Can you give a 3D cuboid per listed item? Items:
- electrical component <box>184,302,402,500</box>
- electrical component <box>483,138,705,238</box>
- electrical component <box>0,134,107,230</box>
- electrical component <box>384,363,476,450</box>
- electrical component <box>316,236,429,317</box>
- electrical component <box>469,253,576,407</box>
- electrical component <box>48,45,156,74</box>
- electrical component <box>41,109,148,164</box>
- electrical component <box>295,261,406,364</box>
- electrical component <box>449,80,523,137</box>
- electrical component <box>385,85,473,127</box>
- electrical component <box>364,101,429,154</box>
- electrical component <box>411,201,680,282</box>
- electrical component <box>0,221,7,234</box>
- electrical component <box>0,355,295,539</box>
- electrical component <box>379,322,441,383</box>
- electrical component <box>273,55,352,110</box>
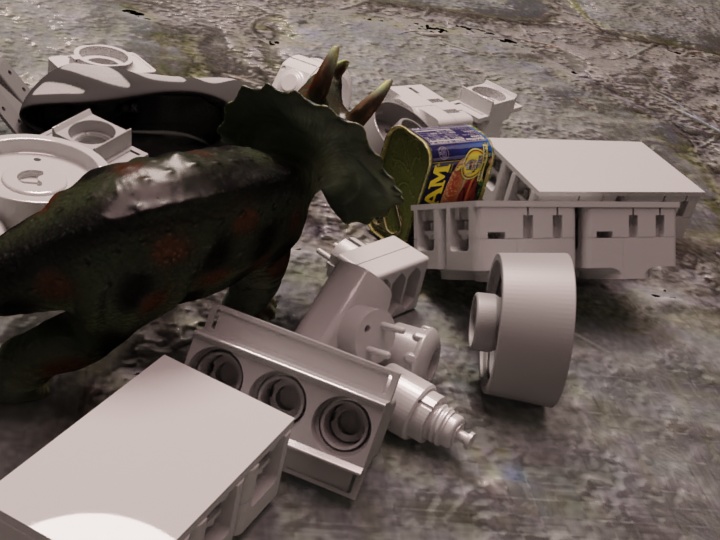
[{"bbox_3d":[-0.043,0.077,0.652,0.121,0.078,0.063,20,2,11],"label":"electrical component"},{"bbox_3d":[0.214,-0.073,1.022,0.186,0.060,0.105,-2,33,-25],"label":"electrical component"},{"bbox_3d":[-0.242,-0.050,0.797,0.108,0.060,0.108,10,30,-6],"label":"electrical component"},{"bbox_3d":[0.038,0.091,0.691,0.078,0.040,0.040,27,33,23],"label":"electrical component"},{"bbox_3d":[0.000,0.000,0.824,0.077,0.047,0.066,34,35,32],"label":"electrical component"},{"bbox_3d":[0.108,0.039,0.748,0.060,0.108,0.108,6,30,-1],"label":"electrical component"},{"bbox_3d":[-0.244,-0.176,1.015,0.089,0.055,0.050,-13,39,-38],"label":"electrical component"},{"bbox_3d":[-0.216,-0.087,0.867,0.081,0.063,0.042,27,40,21],"label":"electrical component"},{"bbox_3d":[-0.003,0.040,0.707,0.079,0.044,0.077,13,64,45],"label":"electrical component"},{"bbox_3d":[0.129,-0.160,1.131,0.042,0.063,0.081,33,35,31],"label":"electrical component"},{"bbox_3d":[0.061,-0.149,1.099,0.056,0.050,0.089,-12,38,-37],"label":"electrical component"},{"bbox_3d":[0.031,-0.106,0.995,0.099,0.064,0.099,29,37,-25],"label":"electrical component"},{"bbox_3d":[0.148,-0.023,0.865,0.186,0.060,0.105,-1,2,-24],"label":"electrical component"},{"bbox_3d":[-0.303,-0.005,0.703,0.138,0.052,0.073,3,31,-18],"label":"electrical component"},{"bbox_3d":[-0.113,0.119,0.561,0.089,0.061,0.150,23,31,17],"label":"electrical component"},{"bbox_3d":[0.022,0.057,0.742,0.062,0.048,0.048,15,29,19],"label":"electrical component"},{"bbox_3d":[-0.048,-0.170,1.062,0.051,0.080,0.080,25,31,29],"label":"electrical component"}]
